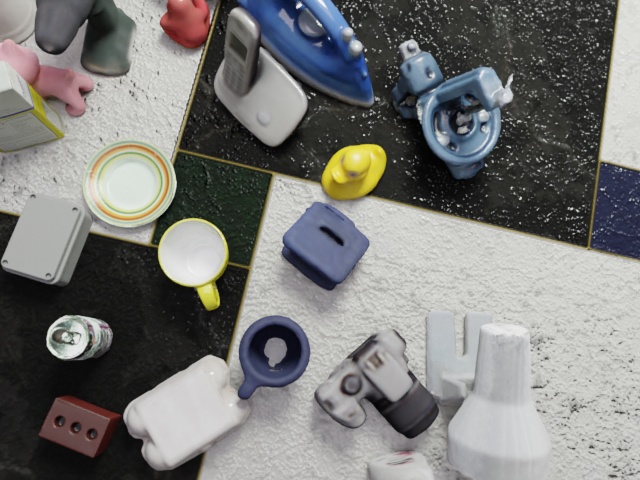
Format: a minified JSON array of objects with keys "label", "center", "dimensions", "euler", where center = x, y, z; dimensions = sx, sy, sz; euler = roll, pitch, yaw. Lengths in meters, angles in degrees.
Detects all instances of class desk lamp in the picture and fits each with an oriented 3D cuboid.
[{"label":"desk lamp","center":[0.206,0.186,0.728],"dimensions":[0.118,0.213,0.203],"euler":[1,79,-5]}]

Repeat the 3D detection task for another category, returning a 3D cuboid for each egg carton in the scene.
[{"label":"egg carton","center":[-0.173,0.229,0.755],"dimensions":[0.150,0.069,0.107],"euler":[-32,84,-10]}]

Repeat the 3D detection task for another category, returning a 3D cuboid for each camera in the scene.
[{"label":"camera","center":[0.085,0.209,0.769],"dimensions":[0.143,0.100,0.137],"euler":[-41,85,-11]}]

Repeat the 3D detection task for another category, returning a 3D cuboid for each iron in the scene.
[{"label":"iron","center":[-0.002,-0.314,0.839],"dimensions":[0.258,0.141,0.119],"euler":[45,78,4]}]

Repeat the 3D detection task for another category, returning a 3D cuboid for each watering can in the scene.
[{"label":"watering can","center":[-0.464,-0.363,0.776],"dimensions":[0.101,0.194,0.173],"euler":[31,78,1]}]

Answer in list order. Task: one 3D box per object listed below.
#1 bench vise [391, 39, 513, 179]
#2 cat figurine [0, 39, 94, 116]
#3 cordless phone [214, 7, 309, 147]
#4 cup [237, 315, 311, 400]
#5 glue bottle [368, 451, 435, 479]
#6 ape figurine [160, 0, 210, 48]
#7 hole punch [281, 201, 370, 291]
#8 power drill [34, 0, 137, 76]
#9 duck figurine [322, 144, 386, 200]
[{"label":"bench vise","center":[0.174,-0.194,0.794],"dimensions":[0.207,0.219,0.121],"euler":[40,78,3]},{"label":"cat figurine","center":[-0.397,-0.233,0.796],"dimensions":[0.128,0.117,0.067],"euler":[9,78,-4]},{"label":"cordless phone","center":[-0.080,-0.224,0.792],"dimensions":[0.147,0.185,0.094],"euler":[43,78,4]},{"label":"cup","center":[-0.068,0.160,0.766],"dimensions":[0.091,0.095,0.118],"euler":[35,78,2]},{"label":"glue bottle","center":[0.110,0.300,0.717],"dimensions":[0.078,0.173,0.037],"euler":[-14,81,-8]},{"label":"ape figurine","center":[-0.201,-0.335,0.849],"dimensions":[0.078,0.092,0.076],"euler":[-16,81,-8]},{"label":"hole punch","center":[0.007,0.003,0.805],"dimensions":[0.108,0.091,0.101],"euler":[37,78,2]},{"label":"power drill","center":[-0.313,-0.313,0.774],"dimensions":[0.075,0.208,0.230],"euler":[4,79,-4]},{"label":"duck figurine","center":[0.053,-0.108,0.834],"dimensions":[0.104,0.086,0.077],"euler":[-33,84,-11]}]
